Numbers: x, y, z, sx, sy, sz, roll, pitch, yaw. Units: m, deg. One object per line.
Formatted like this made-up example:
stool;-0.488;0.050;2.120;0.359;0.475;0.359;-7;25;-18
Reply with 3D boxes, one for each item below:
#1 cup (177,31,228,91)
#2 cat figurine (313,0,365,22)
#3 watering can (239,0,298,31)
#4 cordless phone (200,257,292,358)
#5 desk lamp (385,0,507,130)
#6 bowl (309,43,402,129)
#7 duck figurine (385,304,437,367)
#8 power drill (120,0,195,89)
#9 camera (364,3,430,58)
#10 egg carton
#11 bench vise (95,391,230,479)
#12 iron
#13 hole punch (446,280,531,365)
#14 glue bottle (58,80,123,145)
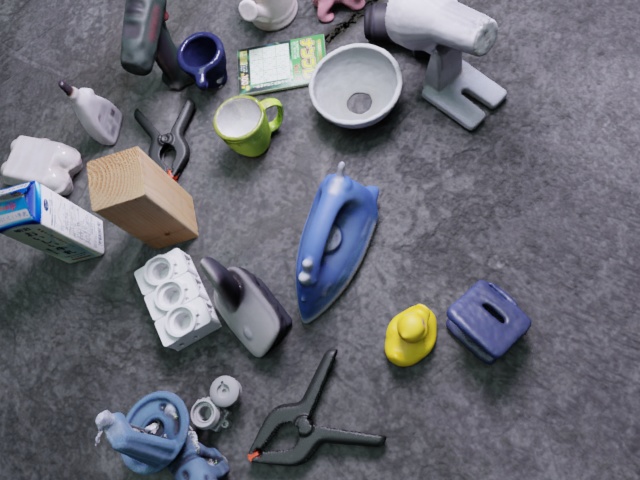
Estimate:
cup;-0.215;-0.325;1.101;0.091;0.095;0.118;-9;71;8
cat figurine;0.041;-0.496;1.095;0.127;0.118;0.067;-23;69;3
watering can;-0.110;-0.491;1.082;0.101;0.194;0.173;-14;70;7
cordless phone;-0.126;0.101;0.897;0.094;0.185;0.147;-44;70;-5
desk lamp;0.216;-0.321;0.953;0.203;0.214;0.118;42;84;20
bowl;0.068;-0.266;1.038;0.167;0.075;0.167;-3;72;10
duck figurine;0.139;0.144;0.885;0.077;0.086;0.105;31;80;19
power drill;-0.299;-0.394;1.079;0.075;0.209;0.230;6;73;13
camera;0.153;-0.423;1.059;0.136;0.101;0.143;4;73;12
egg carton;-0.543;-0.145;1.120;0.150;0.069;0.107;11;75;14
bench vise;-0.221;0.298;0.833;0.207;0.220;0.121;26;79;18
iron;0.009;0.003;0.926;0.118;0.142;0.258;16;76;16
hole punch;0.254;0.119;0.868;0.101;0.091;0.108;-45;70;-5
glue bottle;-0.435;-0.249;1.077;0.037;0.173;0.078;6;73;13
